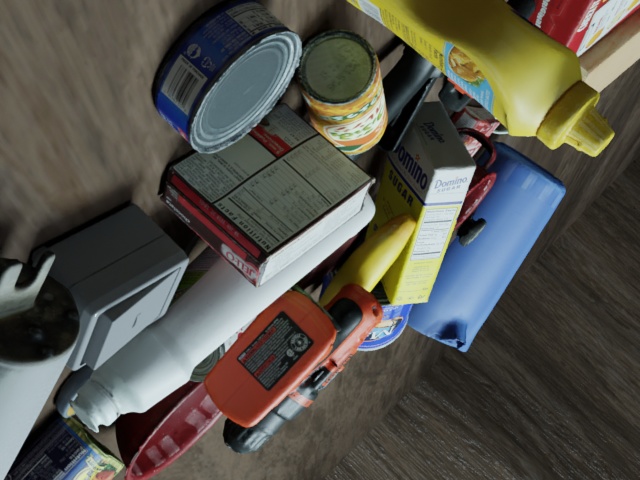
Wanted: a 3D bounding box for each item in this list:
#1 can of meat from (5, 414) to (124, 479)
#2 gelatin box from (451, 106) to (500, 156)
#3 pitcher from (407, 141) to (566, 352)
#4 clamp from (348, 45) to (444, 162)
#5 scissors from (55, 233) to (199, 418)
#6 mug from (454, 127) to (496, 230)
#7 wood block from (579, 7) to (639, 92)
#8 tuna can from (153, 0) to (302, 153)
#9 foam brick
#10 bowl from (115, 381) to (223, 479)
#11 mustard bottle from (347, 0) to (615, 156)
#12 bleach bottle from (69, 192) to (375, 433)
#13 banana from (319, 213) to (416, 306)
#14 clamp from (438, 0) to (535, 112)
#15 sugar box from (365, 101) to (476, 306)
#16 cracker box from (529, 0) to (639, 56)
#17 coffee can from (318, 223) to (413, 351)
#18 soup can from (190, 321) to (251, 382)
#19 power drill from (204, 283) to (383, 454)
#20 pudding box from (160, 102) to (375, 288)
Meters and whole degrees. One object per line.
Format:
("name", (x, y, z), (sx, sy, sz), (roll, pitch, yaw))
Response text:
("can of meat", (-0.210, 0.190, 0.855), (0.084, 0.057, 0.102), (-47, 167, -14))
("gelatin box", (0.153, -0.108, 1.153), (0.073, 0.030, 0.089), (-52, 165, 18))
("pitcher", (0.184, 0.001, 1.308), (0.243, 0.149, 0.144), (-57, 165, 12))
("clamp", (0.080, -0.140, 0.829), (0.210, 0.036, 0.164), (-55, 172, 25))
("scissors", (-0.144, 0.068, 0.795), (0.096, 0.016, 0.202), (-33, 160, -44))
("mug", (0.125, -0.067, 1.079), (0.117, 0.081, 0.093), (-45, 166, -5))
("wood block", (0.290, -0.221, 1.125), (0.205, 0.090, 0.091), (-38, 163, -29))
("tuna can", (-0.051, -0.092, 0.596), (0.086, 0.034, 0.086), (-43, 165, -15))
("foam brick", (-0.006, 0.001, 0.941), (0.078, 0.053, 0.051), (-32, 160, -50))
("bowl", (-0.129, 0.141, 0.954), (0.162, 0.055, 0.162), (-43, 165, -15))
("mustard bottle", (0.091, -0.115, 0.620), (0.058, 0.192, 0.096), (-47, 166, 1))
("bleach bottle", (-0.074, 0.039, 0.750), (0.250, 0.068, 0.103), (-43, -169, -26))
("banana", (0.032, 0.046, 0.990), (0.069, 0.037, 0.198), (-37, 162, -35))
("clamp", (0.144, -0.161, 0.922), (0.120, 0.039, 0.171), (-60, 179, 17))
("sugar box", (0.088, -0.031, 0.984), (0.048, 0.093, 0.176), (-7, 137, -16))
("cracker box", (0.282, -0.274, 1.001), (0.213, 0.072, 0.164), (-38, 162, -30))
("coffee can", (0.053, 0.048, 1.134), (0.102, 0.103, 0.140), (-42, 165, -20))
("soup can", (-0.077, 0.069, 0.887), (0.102, 0.068, 0.069), (-27, 155, -52))
("power drill", (-0.031, 0.107, 0.866), (0.184, 0.057, 0.187), (-49, 169, 3))
("pudding box", (-0.033, -0.032, 0.695), (0.113, 0.090, 0.039), (-37, 162, -36))
